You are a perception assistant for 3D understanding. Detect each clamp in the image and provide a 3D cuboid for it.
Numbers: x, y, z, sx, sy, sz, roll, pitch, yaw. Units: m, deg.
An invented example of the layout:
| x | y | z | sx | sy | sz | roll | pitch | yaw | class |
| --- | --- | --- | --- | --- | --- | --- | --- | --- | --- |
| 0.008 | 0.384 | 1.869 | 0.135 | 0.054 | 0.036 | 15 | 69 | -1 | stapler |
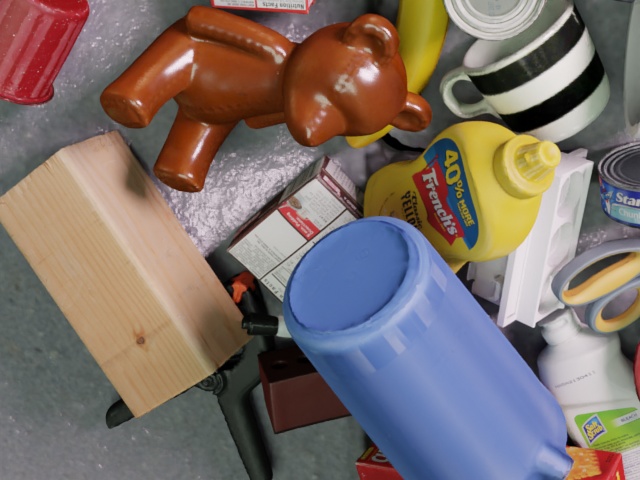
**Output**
| x | y | z | sx | sy | sz | roll | pitch | yaw | class |
| --- | --- | --- | --- | --- | --- | --- | --- | --- | --- |
| -0.105 | 0.118 | 0.946 | 0.164 | 0.036 | 0.210 | 16 | 117 | 6 | clamp |

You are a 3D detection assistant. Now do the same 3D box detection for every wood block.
| x | y | z | sx | sy | sz | roll | pitch | yaw | class |
| --- | --- | --- | --- | --- | --- | --- | --- | --- | --- |
| -0.158 | 0.026 | 0.865 | 0.091 | 0.090 | 0.206 | -32 | 93 | 26 | wood block |

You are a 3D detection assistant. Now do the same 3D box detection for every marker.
| x | y | z | sx | sy | sz | roll | pitch | yaw | class |
| --- | --- | --- | --- | --- | --- | --- | --- | --- | --- |
| -0.005 | 0.073 | 0.871 | 0.121 | 0.020 | 0.020 | 6 | 120 | -17 | marker |

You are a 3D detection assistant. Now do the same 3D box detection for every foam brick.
| x | y | z | sx | sy | sz | roll | pitch | yaw | class |
| --- | --- | --- | --- | --- | --- | --- | --- | --- | --- |
| -0.009 | 0.121 | 0.898 | 0.078 | 0.053 | 0.051 | -13 | 116 | -9 | foam brick |

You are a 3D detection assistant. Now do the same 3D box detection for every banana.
| x | y | z | sx | sy | sz | roll | pitch | yaw | class |
| --- | --- | --- | --- | --- | --- | --- | --- | --- | --- |
| 0.058 | -0.155 | 0.765 | 0.069 | 0.037 | 0.198 | 8 | 121 | 8 | banana |

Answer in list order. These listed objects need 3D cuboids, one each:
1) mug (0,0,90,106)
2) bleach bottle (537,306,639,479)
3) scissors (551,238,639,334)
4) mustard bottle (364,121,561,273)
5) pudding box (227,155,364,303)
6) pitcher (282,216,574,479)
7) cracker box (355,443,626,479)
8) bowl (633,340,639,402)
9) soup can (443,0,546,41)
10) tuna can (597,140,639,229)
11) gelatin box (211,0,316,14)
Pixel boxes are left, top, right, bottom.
| x | y | z | sx | sy | sz | roll | pitch | yaw | class |
| --- | --- | --- | --- | --- | --- | --- | --- | --- | --- |
| -0.235 | -0.171 | 0.818 | 0.117 | 0.093 | 0.082 | 51 | 118 | 29 | mug |
| 0.258 | 0.155 | 0.853 | 0.103 | 0.068 | 0.251 | -30 | 103 | 23 | bleach bottle |
| 0.267 | 0.010 | 0.785 | 0.202 | 0.016 | 0.096 | -22 | 131 | 1 | scissors |
| 0.101 | -0.029 | 0.745 | 0.192 | 0.058 | 0.096 | -30 | 70 | 59 | mustard bottle |
| -0.006 | 0.001 | 0.861 | 0.090 | 0.039 | 0.114 | 44 | 121 | -12 | pudding box |
| 0.067 | 0.093 | 0.766 | 0.149 | 0.145 | 0.242 | -25 | 132 | 16 | pitcher |
| 0.152 | 0.246 | 0.889 | 0.214 | 0.072 | 0.164 | 1 | 117 | 37 | cracker box |
| 0.312 | 0.082 | 0.797 | 0.162 | 0.055 | 0.162 | 2 | 112 | 4 | bowl |
| 0.118 | -0.176 | 0.702 | 0.068 | 0.102 | 0.068 | 6 | 117 | 12 | soup can |
| 0.239 | -0.040 | 0.746 | 0.086 | 0.086 | 0.034 | -3 | 117 | 17 | tuna can |
| -0.041 | -0.204 | 0.743 | 0.073 | 0.030 | 0.089 | 6 | 126 | 12 | gelatin box |
